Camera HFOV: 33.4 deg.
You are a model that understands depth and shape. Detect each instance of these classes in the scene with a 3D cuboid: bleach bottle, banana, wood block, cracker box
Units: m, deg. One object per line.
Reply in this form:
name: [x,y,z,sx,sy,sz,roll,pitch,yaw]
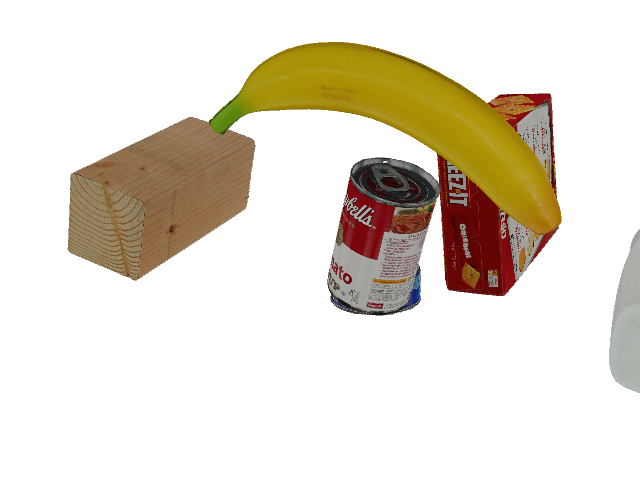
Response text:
bleach bottle: [0.264,0.034,0.749,0.103,0.068,0.250,10,21,18]
banana: [0.042,-0.064,0.579,0.198,0.070,0.037,18,13,8]
wood block: [-0.162,-0.050,1.118,0.090,0.091,0.205,21,30,20]
cracker box: [0.193,-0.056,1.145,0.072,0.164,0.213,3,20,27]

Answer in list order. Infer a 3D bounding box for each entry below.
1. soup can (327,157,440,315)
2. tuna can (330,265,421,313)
soup can: [0.046,-0.003,0.812,0.068,0.102,0.068,9,32,-6]
tuna can: [0.052,0.039,1.004,0.086,0.034,0.086,-1,19,0]
